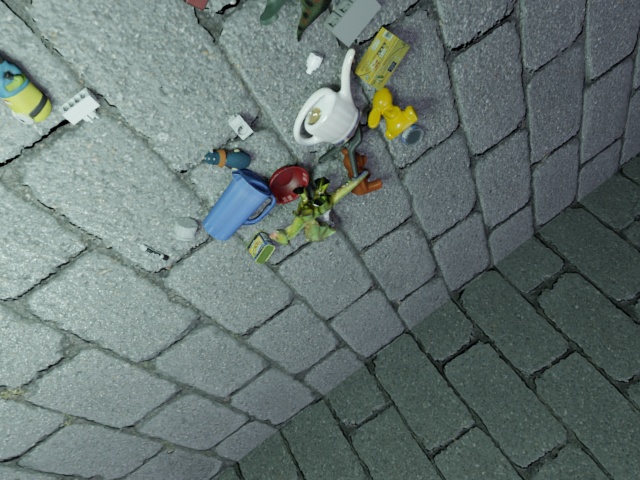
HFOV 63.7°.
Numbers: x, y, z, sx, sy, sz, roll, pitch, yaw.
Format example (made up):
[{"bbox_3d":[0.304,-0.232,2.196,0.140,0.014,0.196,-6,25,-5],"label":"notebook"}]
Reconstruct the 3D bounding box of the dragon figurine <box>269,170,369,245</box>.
[{"bbox_3d":[0.006,-0.095,1.887,0.412,0.237,0.125,-22,50,-11],"label":"dragon figurine"}]

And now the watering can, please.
[{"bbox_3d":[0.056,-0.439,1.689,0.223,0.344,0.106,19,26,-49],"label":"watering can"}]

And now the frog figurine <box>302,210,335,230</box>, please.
[{"bbox_3d":[-0.027,-0.108,1.989,0.137,0.158,0.124,-21,13,4],"label":"frog figurine"}]
